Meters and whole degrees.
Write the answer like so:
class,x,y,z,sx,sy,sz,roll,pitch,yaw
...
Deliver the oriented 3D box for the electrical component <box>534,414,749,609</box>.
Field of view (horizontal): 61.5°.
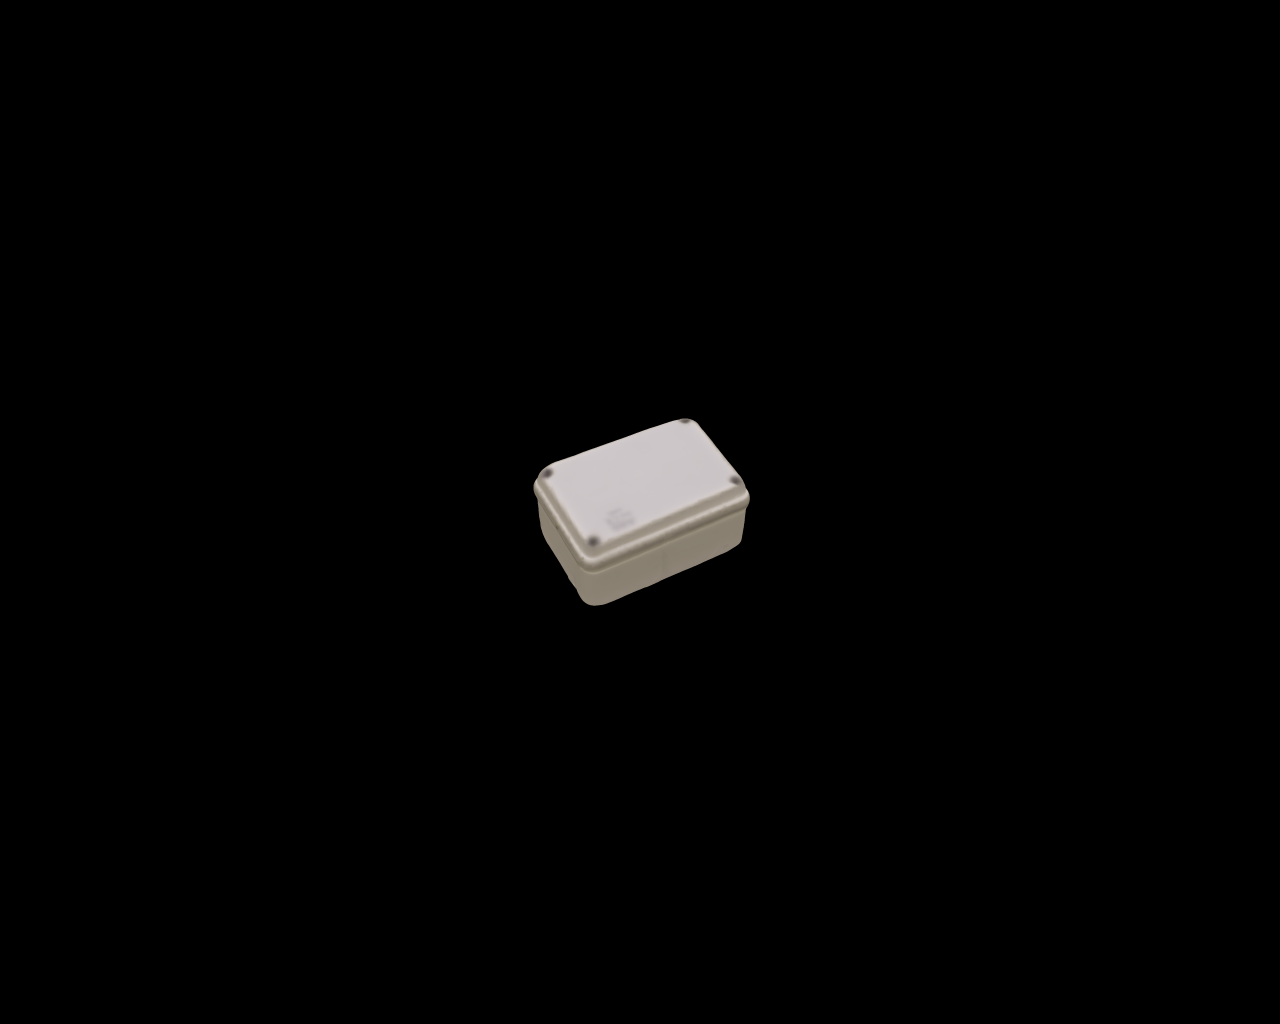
class,x,y,z,sx,sy,sz,roll,pitch,yaw
electrical component,0.001,-0.003,0.650,0.113,0.078,0.057,-22,-38,-18
